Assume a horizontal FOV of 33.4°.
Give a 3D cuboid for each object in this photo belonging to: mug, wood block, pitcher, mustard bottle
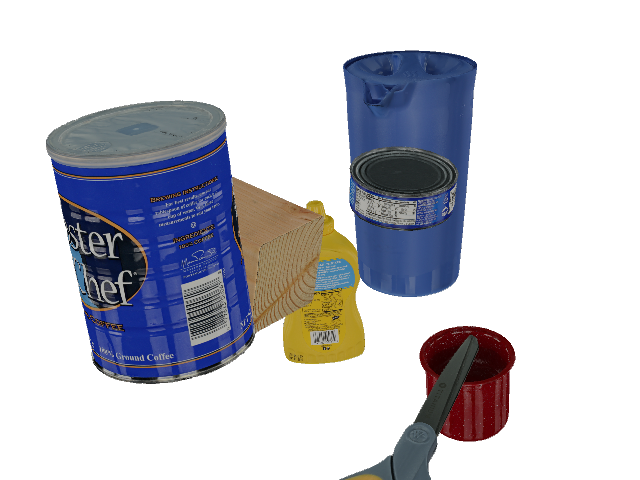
[{"bbox_3d":[0.151,0.139,1.071,0.093,0.081,0.117,8,35,22],"label":"mug"},{"bbox_3d":[-0.108,-0.006,0.982,0.206,0.090,0.090,24,31,30],"label":"wood block"},{"bbox_3d":[0.098,-0.074,1.113,0.149,0.243,0.145,-8,24,-14],"label":"pitcher"},{"bbox_3d":[-0.001,0.046,1.234,0.096,0.192,0.058,-4,22,-2],"label":"mustard bottle"}]

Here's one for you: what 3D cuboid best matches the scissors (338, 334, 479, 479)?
[{"bbox_3d":[0.065,0.122,0.576,0.096,0.016,0.201,25,45,33],"label":"scissors"}]

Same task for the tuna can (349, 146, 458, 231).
[{"bbox_3d":[0.066,-0.042,0.850,0.086,0.034,0.086,1,30,-1],"label":"tuna can"}]

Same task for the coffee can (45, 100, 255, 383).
[{"bbox_3d":[-0.098,-0.001,0.633,0.103,0.140,0.103,-6,23,2],"label":"coffee can"}]
